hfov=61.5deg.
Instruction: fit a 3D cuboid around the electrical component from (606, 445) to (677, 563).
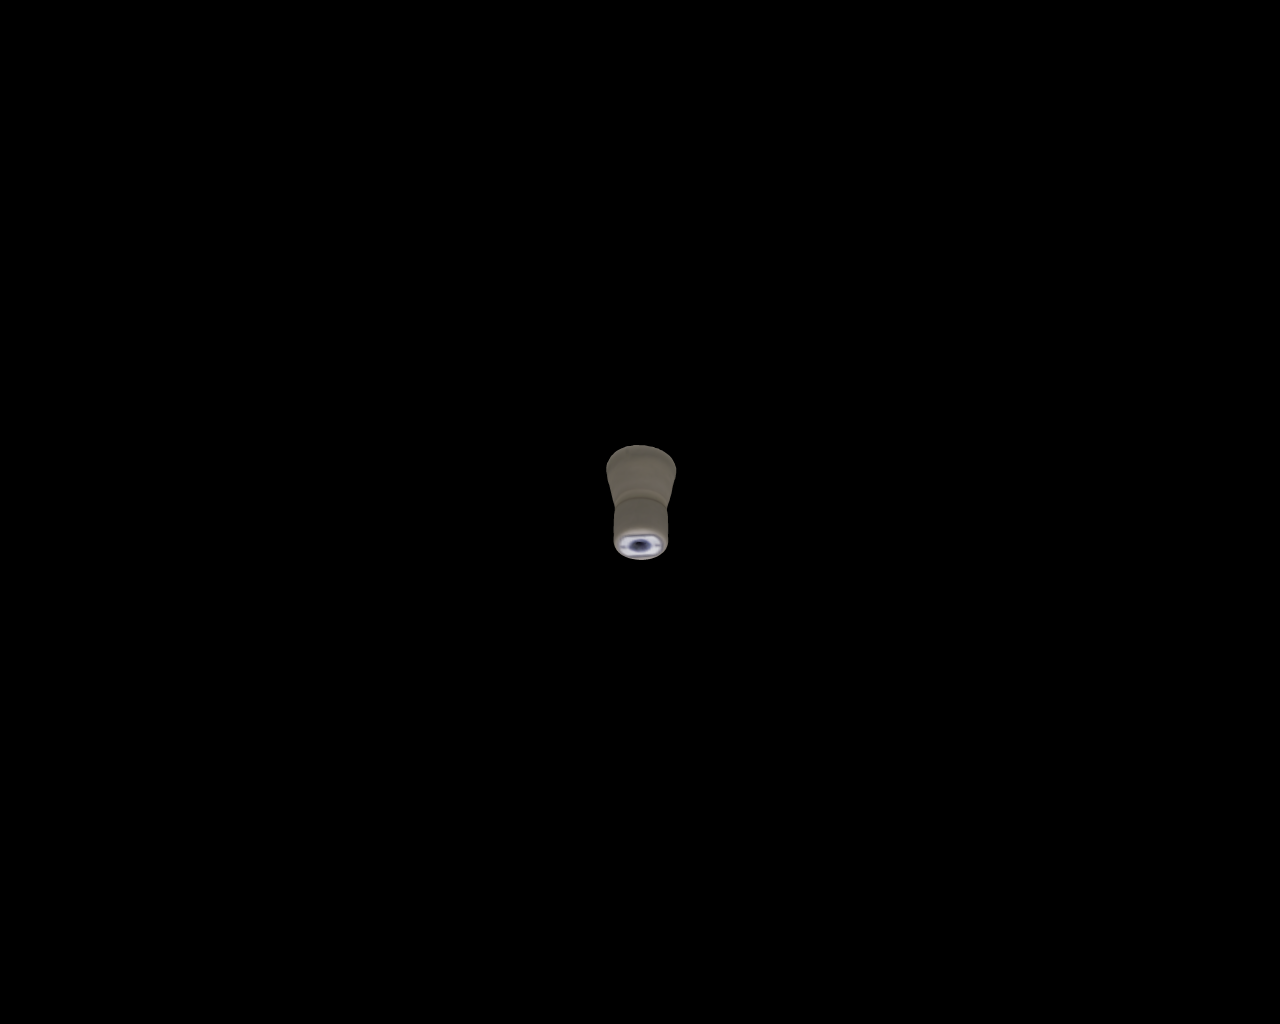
[{"bbox_3d":[0.001,-0.003,0.650,0.044,0.065,0.044,0,-39,0],"label":"electrical component"}]
